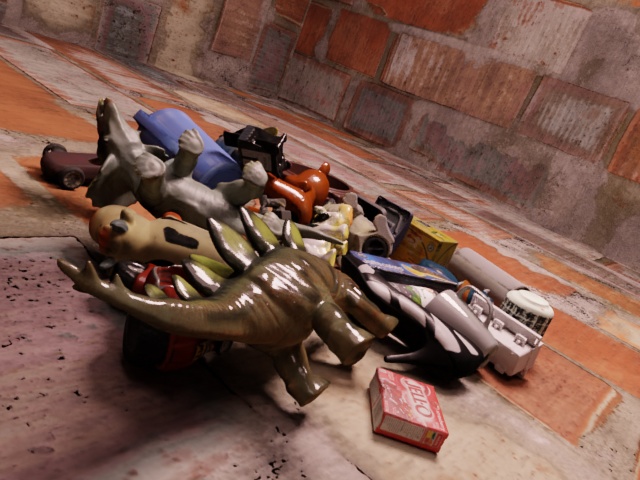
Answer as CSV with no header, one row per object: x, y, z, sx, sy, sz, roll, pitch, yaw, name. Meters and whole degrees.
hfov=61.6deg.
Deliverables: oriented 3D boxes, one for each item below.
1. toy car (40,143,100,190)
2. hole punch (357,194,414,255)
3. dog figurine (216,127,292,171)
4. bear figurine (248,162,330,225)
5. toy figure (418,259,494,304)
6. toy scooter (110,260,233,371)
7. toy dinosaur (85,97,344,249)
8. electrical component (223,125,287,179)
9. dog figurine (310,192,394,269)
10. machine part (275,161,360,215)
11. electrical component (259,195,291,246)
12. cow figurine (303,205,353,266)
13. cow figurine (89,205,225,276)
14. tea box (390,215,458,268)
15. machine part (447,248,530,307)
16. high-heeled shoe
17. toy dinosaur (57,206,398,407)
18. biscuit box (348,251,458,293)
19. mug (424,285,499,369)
-0.365,-0.119,0.909,0.089,0.053,0.202,39,27,32,toy car
0.119,-0.029,1.104,0.092,0.115,0.142,-8,31,-38,hole punch
-0.132,-0.180,1.112,0.219,0.108,0.191,-3,22,44,dog figurine
-0.053,-0.092,1.039,0.132,0.120,0.196,23,32,-2,bear figurine
0.250,0.090,1.012,0.155,0.064,0.057,32,-19,16,toy figure
-0.140,0.075,0.563,0.135,0.075,0.184,14,15,-32,toy scooter
-0.177,-0.050,0.805,0.404,0.192,0.131,34,58,-18,toy dinosaur
-0.117,-0.156,0.923,0.119,0.074,0.048,15,49,7,electrical component
0.065,-0.009,1.049,0.172,0.121,0.190,55,-1,-2,dog figurine
-0.023,-0.113,1.253,0.202,0.087,0.201,29,18,19,machine part
-0.080,-0.026,0.913,0.078,0.102,0.045,3,2,33,electrical component
-0.002,-0.002,0.892,0.098,0.068,0.167,10,41,13,cow figurine
-0.195,0.011,0.679,0.195,0.085,0.127,20,11,-7,cow figurine
0.192,0.007,1.127,0.068,0.098,0.170,4,25,-43,tea box
0.343,0.085,1.107,0.079,0.079,0.243,10,20,-35,machine part
0.124,0.096,0.769,0.145,0.086,0.249,-1,39,-19,high-heeled shoe
-0.042,0.062,0.544,0.199,0.105,0.471,45,11,15,toy dinosaur
0.133,0.073,0.914,0.202,0.062,0.059,13,18,-28,biscuit box
0.212,0.128,0.783,0.107,0.109,0.080,45,9,31,mug
